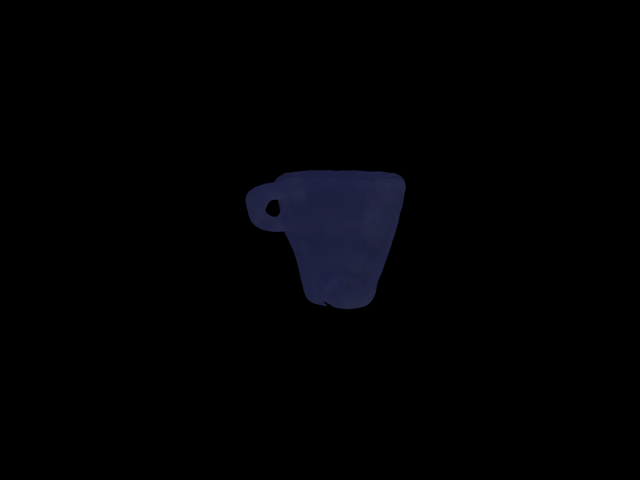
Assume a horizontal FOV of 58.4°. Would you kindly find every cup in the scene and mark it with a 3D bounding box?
[{"bbox_3d":[0.004,0.001,0.400,0.118,0.095,0.091,-8,14,-34],"label":"cup"}]
